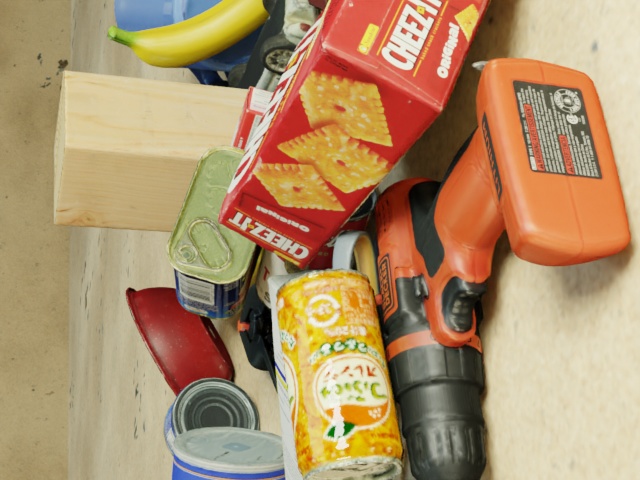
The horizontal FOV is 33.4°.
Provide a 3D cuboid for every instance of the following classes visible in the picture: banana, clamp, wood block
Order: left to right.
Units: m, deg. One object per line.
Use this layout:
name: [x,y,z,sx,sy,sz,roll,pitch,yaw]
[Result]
wood block: [-0.106,-0.066,0.864,0.091,0.205,0.090,112,155,-45]
banana: [-0.082,-0.198,0.925,0.037,0.198,0.069,62,-179,24]
clamp: [-0.040,0.081,0.904,0.172,0.039,0.120,132,143,-71]

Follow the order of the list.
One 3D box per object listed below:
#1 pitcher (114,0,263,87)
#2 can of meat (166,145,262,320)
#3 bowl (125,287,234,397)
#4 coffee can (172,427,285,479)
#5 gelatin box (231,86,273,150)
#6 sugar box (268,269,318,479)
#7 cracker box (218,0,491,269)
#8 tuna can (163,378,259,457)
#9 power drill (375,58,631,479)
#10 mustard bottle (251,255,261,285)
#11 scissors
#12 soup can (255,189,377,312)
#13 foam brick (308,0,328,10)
pitcher: [-0.117,-0.223,1.079,0.145,0.149,0.243,-69,24,5]
can of meat: [-0.069,-0.002,0.763,0.084,0.057,0.102,102,-175,-65]
bowl: [-0.134,0.106,1.089,0.162,0.055,0.162,60,178,2]
coffee can: [-0.075,0.236,0.877,0.103,0.102,0.140,-158,72,-71]
gelatin box: [-0.019,-0.068,0.785,0.073,0.089,0.030,114,166,-47]
sugar box: [0.002,0.117,0.712,0.093,0.048,0.176,-138,44,-66]
cracker box: [0.023,-0.099,0.598,0.164,0.072,0.214,-66,8,-27]
tuna can: [-0.100,0.173,0.994,0.034,0.086,0.086,123,146,-53]
power drill: [0.078,0.017,0.526,0.188,0.057,0.184,121,147,-55]
mustard bottle: [-0.087,0.019,1.026,0.192,0.058,0.096,124,145,-57]
scissors: [0.043,0.076,0.666,0.096,0.016,0.202,-49,-46,-48]
soup can: [-0.005,0.001,0.761,0.068,0.068,0.102,-106,26,-46]
foam brick: [0.013,-0.202,0.732,0.051,0.053,0.078,-128,21,-64]
